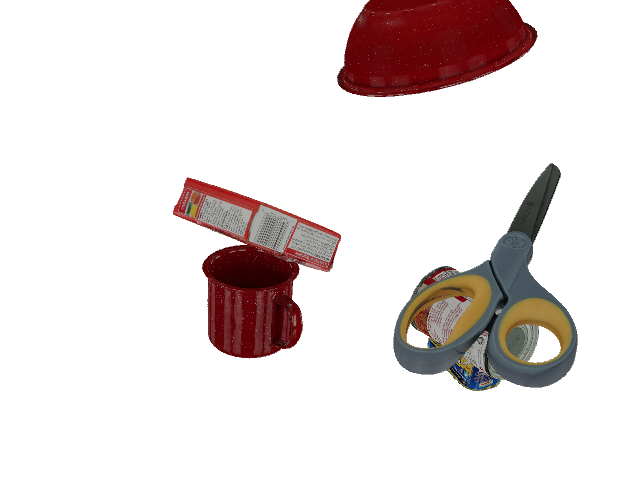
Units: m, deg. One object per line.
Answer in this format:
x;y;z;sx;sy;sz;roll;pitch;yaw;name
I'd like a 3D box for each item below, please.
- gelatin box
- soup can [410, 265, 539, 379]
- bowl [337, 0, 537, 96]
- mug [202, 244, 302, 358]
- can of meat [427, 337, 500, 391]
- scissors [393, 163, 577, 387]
-0.041;-0.010;0.708;0.073;0.030;0.089;20;-1;40;gelatin box
0.139;0.074;0.970;0.068;0.068;0.102;0;22;-41;soup can
0.085;-0.169;0.840;0.162;0.055;0.162;-14;24;6;bowl
-0.060;0.065;1.033;0.117;0.081;0.093;26;34;37;mug
0.165;0.104;1.177;0.057;0.084;0.102;-13;39;-26;can of meat
0.116;0.016;0.562;0.096;0.016;0.201;23;42;32;scissors
